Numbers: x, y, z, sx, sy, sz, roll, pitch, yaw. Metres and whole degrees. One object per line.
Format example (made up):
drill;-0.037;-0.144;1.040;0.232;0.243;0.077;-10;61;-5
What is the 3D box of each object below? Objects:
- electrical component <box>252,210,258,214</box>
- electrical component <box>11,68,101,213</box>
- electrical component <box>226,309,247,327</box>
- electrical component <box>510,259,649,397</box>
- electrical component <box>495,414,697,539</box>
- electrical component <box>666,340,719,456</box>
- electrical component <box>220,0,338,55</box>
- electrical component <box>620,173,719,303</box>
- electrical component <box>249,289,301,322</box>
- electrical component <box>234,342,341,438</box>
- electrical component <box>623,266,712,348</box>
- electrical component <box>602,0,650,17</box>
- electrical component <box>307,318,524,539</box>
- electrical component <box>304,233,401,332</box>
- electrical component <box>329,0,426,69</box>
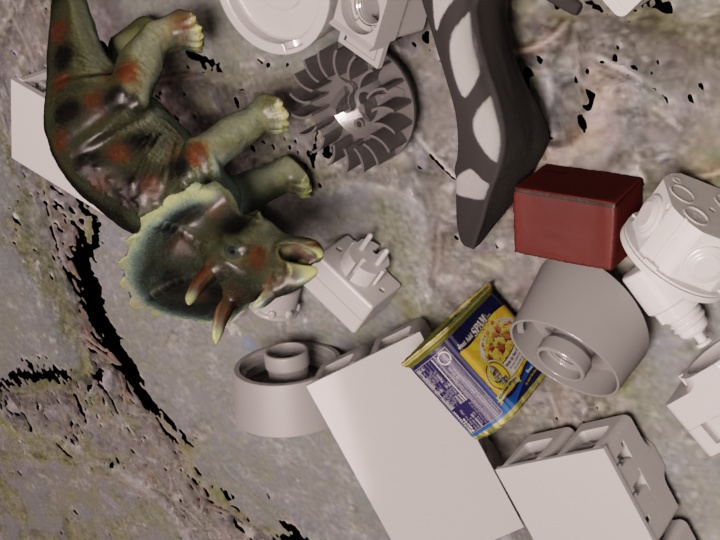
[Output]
electrical component;-0.112;-0.006;0.959;0.079;0.044;0.077;-46;40;22
electrical component;-0.258;-0.123;1.028;0.150;0.062;0.089;30;129;21
electrical component;-0.120;0.023;1.019;0.040;0.040;0.078;36;131;17
electrical component;0.162;0.045;0.793;0.099;0.064;0.099;31;158;14
electrical component;0.206;0.214;0.861;0.105;0.060;0.186;-22;100;43
electrical component;0.264;0.079;0.746;0.055;0.050;0.089;50;133;3
electrical component;-0.050;-0.223;0.810;0.108;0.060;0.108;19;125;29
electrical component;0.217;-0.021;0.706;0.080;0.080;0.051;39;127;14
electrical component;-0.074;0.013;0.976;0.048;0.048;0.062;28;121;23
electrical component;-0.064;0.100;0.977;0.108;0.108;0.060;8;113;35
electrical component;0.219;0.020;0.754;0.078;0.040;0.040;54;134;0
electrical component;0.155;-0.208;0.663;0.089;0.056;0.050;50;134;4
electrical component;0.049;0.147;0.913;0.105;0.060;0.186;-26;98;12
electrical component;0.000;0.000;0.908;0.066;0.047;0.076;44;133;10
electrical component;0.018;-0.192;0.772;0.042;0.064;0.081;40;133;24
